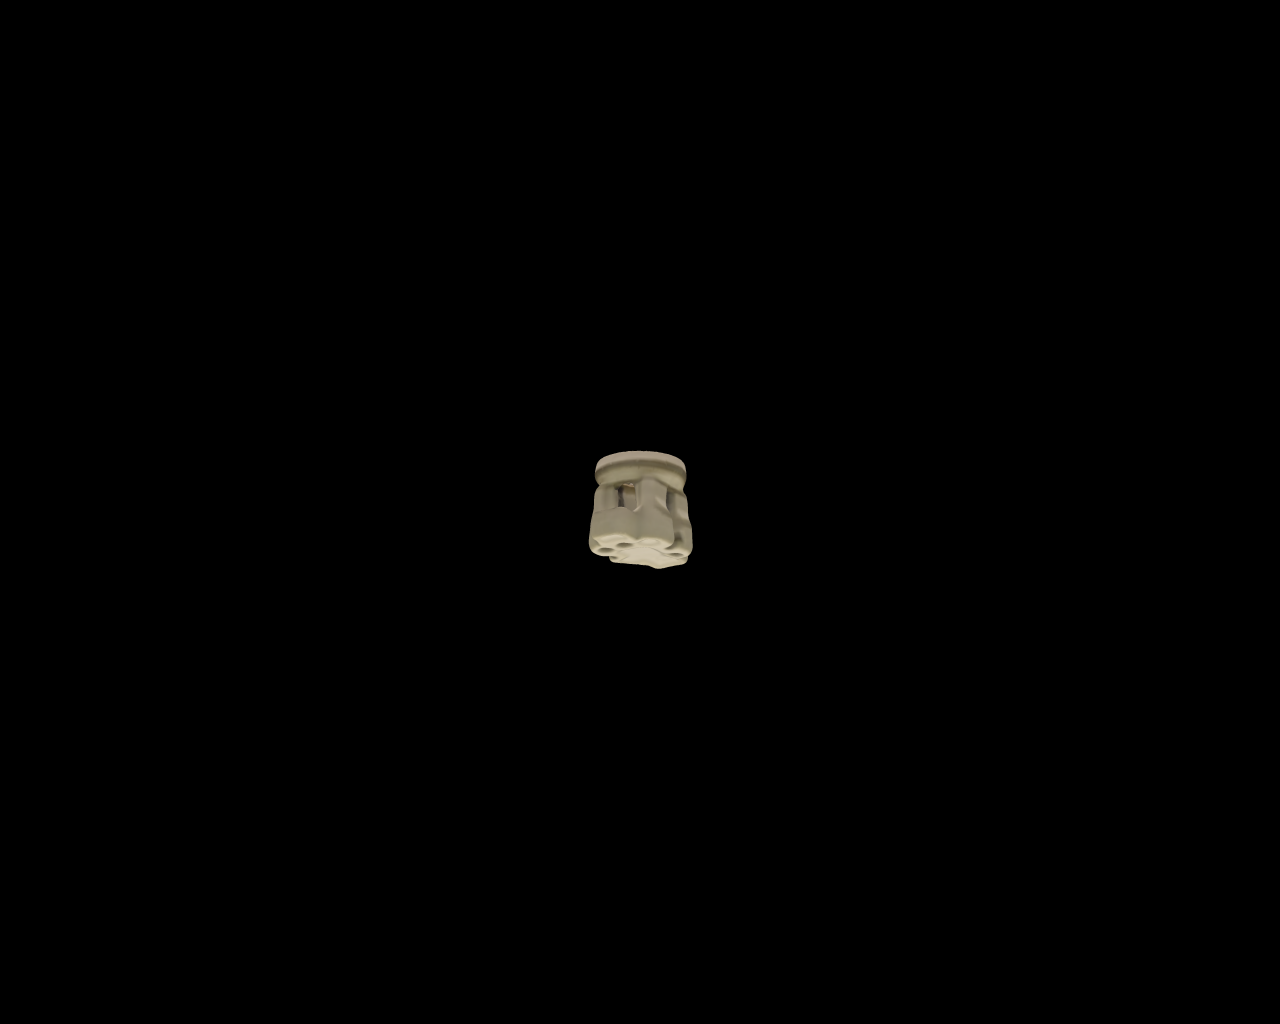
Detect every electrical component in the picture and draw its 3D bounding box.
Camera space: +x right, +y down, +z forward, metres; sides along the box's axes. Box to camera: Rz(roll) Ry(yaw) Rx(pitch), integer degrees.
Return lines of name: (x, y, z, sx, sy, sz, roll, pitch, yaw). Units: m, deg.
electrical component: (0.001, -0.003, 0.650, 0.058, 0.057, 0.078, -11, -21, 30)
